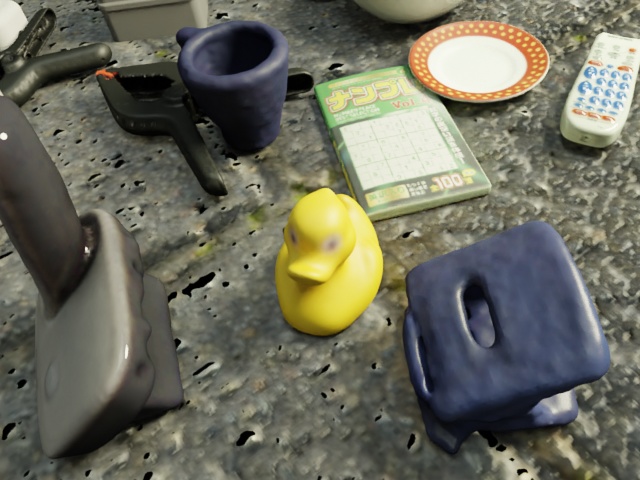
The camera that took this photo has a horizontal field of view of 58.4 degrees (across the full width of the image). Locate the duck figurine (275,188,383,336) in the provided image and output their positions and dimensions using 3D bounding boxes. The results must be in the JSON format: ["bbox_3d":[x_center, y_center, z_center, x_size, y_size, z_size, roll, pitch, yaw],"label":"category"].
[{"bbox_3d":[0.004,0.001,0.391,0.077,0.086,0.104,10,53,15],"label":"duck figurine"}]

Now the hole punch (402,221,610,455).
[{"bbox_3d":[0.099,0.054,0.334,0.101,0.091,0.108,-7,51,1],"label":"hole punch"}]

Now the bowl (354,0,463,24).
[{"bbox_3d":[0.097,-0.283,0.616,0.167,0.075,0.167,-3,51,4],"label":"bowl"}]

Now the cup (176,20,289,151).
[{"bbox_3d":[-0.077,-0.131,0.501,0.117,0.095,0.092,32,61,28],"label":"cup"}]

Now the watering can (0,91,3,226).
[{"bbox_3d":[-0.304,-0.109,0.445,0.101,0.194,0.172,-29,54,-16],"label":"watering can"}]

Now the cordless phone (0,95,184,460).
[{"bbox_3d":[-0.151,0.025,0.326,0.094,0.185,0.147,-21,52,-10],"label":"cordless phone"}]
